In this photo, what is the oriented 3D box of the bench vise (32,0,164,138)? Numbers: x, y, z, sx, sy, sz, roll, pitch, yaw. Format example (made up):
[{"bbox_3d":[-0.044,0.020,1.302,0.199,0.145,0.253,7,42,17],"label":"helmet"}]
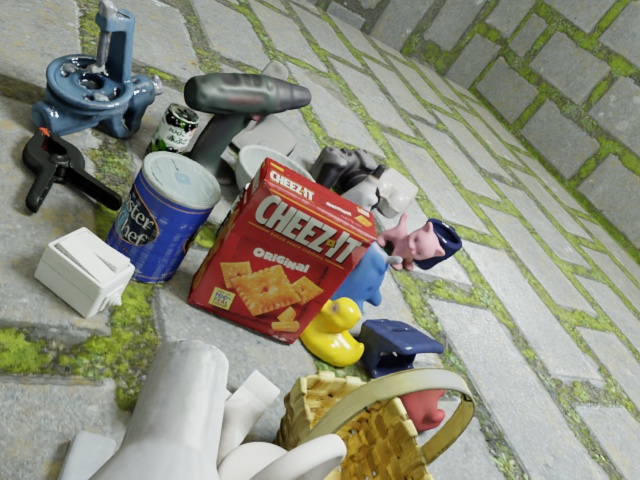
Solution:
[{"bbox_3d":[-0.321,-0.262,0.871,0.121,0.219,0.207,35,28,-2],"label":"bench vise"}]

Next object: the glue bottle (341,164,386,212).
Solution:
[{"bbox_3d":[0.071,-0.073,1.079,0.078,0.173,0.037,40,28,6],"label":"glue bottle"}]

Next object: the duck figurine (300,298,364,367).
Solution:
[{"bbox_3d":[0.027,0.124,0.825,0.104,0.086,0.078,40,28,6],"label":"duck figurine"}]

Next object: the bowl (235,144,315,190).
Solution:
[{"bbox_3d":[-0.087,-0.093,1.034,0.168,0.074,0.167,28,29,-17],"label":"bowl"}]

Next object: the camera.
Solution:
[{"bbox_3d":[0.073,-0.136,1.251,0.144,0.100,0.136,14,36,-36],"label":"camera"}]

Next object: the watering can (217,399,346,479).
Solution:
[{"bbox_3d":[-0.054,0.216,0.479,0.172,0.194,0.101,43,29,12],"label":"watering can"}]

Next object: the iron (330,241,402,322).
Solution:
[{"bbox_3d":[0.009,0.003,0.926,0.258,0.141,0.119,43,29,12],"label":"iron"}]

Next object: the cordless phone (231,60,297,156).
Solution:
[{"bbox_3d":[-0.097,-0.247,1.137,0.147,0.185,0.094,40,28,6],"label":"cordless phone"}]

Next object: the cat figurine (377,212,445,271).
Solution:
[{"bbox_3d":[0.189,0.001,1.159,0.067,0.117,0.127,8,39,-42],"label":"cat figurine"}]

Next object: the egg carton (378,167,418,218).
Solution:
[{"bbox_3d":[0.171,-0.112,1.359,0.107,0.069,0.150,39,28,4],"label":"egg carton"}]

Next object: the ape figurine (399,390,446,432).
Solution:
[{"bbox_3d":[0.148,0.221,0.809,0.076,0.092,0.077,7,40,-43],"label":"ape figurine"}]

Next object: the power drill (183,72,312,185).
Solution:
[{"bbox_3d":[-0.144,-0.197,0.984,0.230,0.208,0.075,1,44,-47],"label":"power drill"}]

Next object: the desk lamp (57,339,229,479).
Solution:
[{"bbox_3d":[-0.134,0.185,0.416,0.118,0.213,0.203,25,30,-21],"label":"desk lamp"}]

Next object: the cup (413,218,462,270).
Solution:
[{"bbox_3d":[0.246,0.012,1.230,0.091,0.095,0.118,43,29,11],"label":"cup"}]

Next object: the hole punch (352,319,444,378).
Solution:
[{"bbox_3d":[0.115,0.157,0.869,0.109,0.091,0.101,8,39,-42],"label":"hole punch"}]
